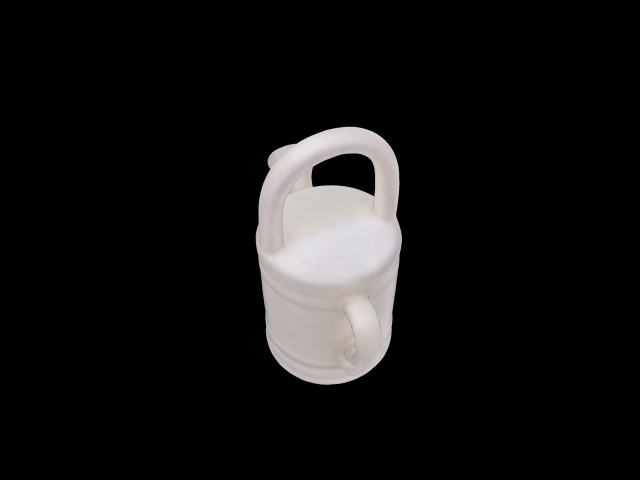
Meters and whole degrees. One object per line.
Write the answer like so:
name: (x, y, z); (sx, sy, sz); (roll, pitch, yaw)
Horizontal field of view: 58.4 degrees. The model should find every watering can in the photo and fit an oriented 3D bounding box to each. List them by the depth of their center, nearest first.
watering can: (0.002, 0.002, 0.399); (0.101, 0.194, 0.172); (-31, 53, -27)
